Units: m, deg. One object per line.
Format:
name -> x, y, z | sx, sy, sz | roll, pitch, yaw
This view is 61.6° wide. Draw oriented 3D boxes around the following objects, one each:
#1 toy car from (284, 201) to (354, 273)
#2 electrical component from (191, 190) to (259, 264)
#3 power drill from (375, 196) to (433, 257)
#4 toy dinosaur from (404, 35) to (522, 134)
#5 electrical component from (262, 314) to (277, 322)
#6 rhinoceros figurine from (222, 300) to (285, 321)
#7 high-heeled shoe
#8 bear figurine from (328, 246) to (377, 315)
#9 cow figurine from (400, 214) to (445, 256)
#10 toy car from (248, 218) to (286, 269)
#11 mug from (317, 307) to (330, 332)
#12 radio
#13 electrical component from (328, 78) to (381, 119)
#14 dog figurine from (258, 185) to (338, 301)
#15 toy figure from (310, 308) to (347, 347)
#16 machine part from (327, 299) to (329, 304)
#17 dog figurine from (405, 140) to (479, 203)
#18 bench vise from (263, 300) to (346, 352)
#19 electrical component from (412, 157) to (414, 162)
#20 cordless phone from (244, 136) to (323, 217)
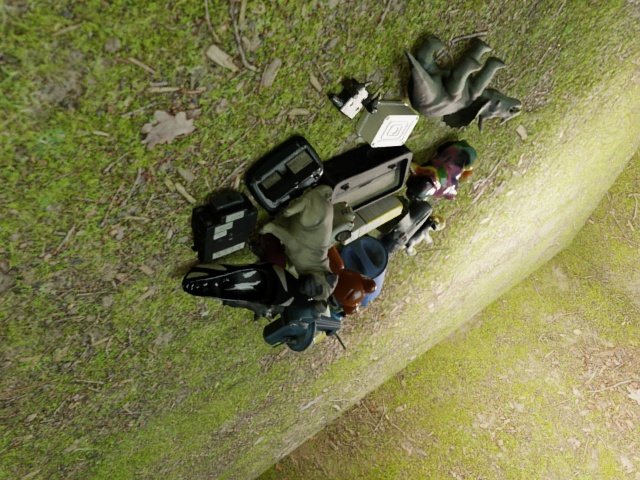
toy car -> -0.002, -0.003, 1.139 | 0.056, 0.073, 0.201 | 20, 131, -38
electrical component -> -0.180, -0.030, 1.013 | 0.115, 0.058, 0.134 | -23, 148, -35
power drill -> 0.209, -0.033, 1.495 | 0.232, 0.086, 0.207 | -46, 149, 7
toy dinosaur -> 0.259, -0.309, 1.106 | 0.405, 0.131, 0.192 | -9, 140, -37
electrical component -> -0.133, 0.161, 1.380 | 0.075, 0.048, 0.119 | -41, 153, -1
rhinoceros figurine -> -0.152, 0.130, 1.237 | 0.073, 0.112, 0.190 | -49, 145, 12
high-heeled shoe -> -0.150, 0.097, 1.083 | 0.145, 0.249, 0.086 | -30, 130, -65
bear figurine -> 0.037, 0.070, 1.261 | 0.120, 0.196, 0.132 | -56, 179, 25
cow figurine -> 0.311, -0.034, 1.647 | 0.167, 0.068, 0.098 | -37, 147, -9
toy car -> -0.111, 0.025, 1.192 | 0.089, 0.053, 0.202 | -48, 156, -20
mug -> -0.020, 0.210, 1.585 | 0.110, 0.081, 0.107 | -4, 134, -9
radio -> 0.093, -0.138, 1.185 | 0.229, 0.073, 0.131 | -27, 151, -25
electrical component -> 0.069, -0.261, 0.995 | 0.078, 0.045, 0.102 | -46, 153, 8
dog figurine -> -0.001, 0.008, 1.053 | 0.172, 0.190, 0.121 | -36, -177, 35
toy figure -> 0.000, 0.277, 1.699 | 0.180, 0.082, 0.089 | -35, 152, -15
machine part -> 0.037, 0.144, 1.560 | 0.039, 0.084, 0.138 | -55, 171, -28
dog figurine -> 0.294, -0.174, 1.331 | 0.191, 0.109, 0.219 | -56, 156, 16
bench vise -> -0.024, 0.213, 1.397 | 0.240, 0.129, 0.223 | 18, 127, -42
electrical component -> 0.201, -0.185, 1.314 | 0.063, 0.021, 0.094 | -46, 153, 11
cordless phone -> -0.059, -0.107, 1.052 | 0.146, 0.089, 0.184 | -38, 165, -6
